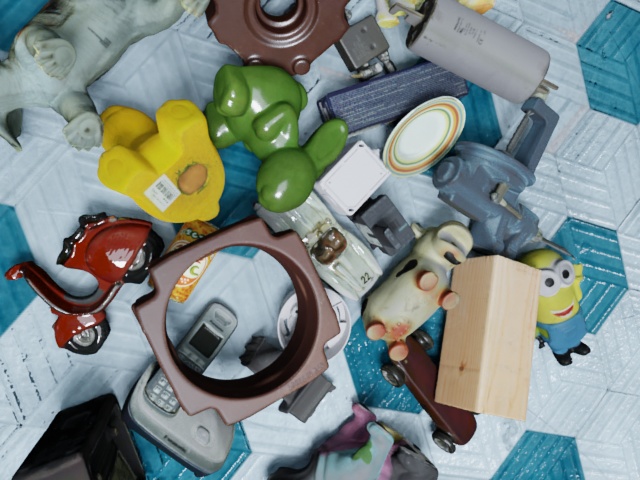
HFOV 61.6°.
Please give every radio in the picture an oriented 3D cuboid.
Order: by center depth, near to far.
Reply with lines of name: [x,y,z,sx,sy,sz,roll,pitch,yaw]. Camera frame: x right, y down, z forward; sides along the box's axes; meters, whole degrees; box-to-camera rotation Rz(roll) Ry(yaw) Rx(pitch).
radio: [-0.250,0.260,0.582,0.073,0.230,0.131,-19,94,-14]

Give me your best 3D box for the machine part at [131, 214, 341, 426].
machine part: [-0.095,0.088,0.623,0.201,0.087,0.200,-27,99,-18]

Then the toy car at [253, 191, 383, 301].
toy car: [-0.001,-0.002,0.718,0.201,0.056,0.073,45,82,-15]

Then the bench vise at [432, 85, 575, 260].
bench vise: [0.275,-0.096,0.760,0.223,0.129,0.240,28,91,-19]

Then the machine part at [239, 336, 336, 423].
machine part: [-0.048,0.186,0.730,0.084,0.039,0.138,-46,106,-3]

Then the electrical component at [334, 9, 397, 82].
electrical component: [0.055,-0.259,0.720,0.078,0.045,0.102,-28,101,-11]

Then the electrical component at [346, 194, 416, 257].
electrical component: [0.085,-0.020,0.709,0.048,0.119,0.074,-41,101,-9]

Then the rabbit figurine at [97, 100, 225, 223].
rabbit figurine: [-0.185,-0.099,0.621,0.122,0.173,0.162,-54,150,-5]

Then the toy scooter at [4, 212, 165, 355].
toy scooter: [-0.282,0.036,0.634,0.135,0.075,0.184,34,89,-16]

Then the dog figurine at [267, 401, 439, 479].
dog figurine: [0.032,0.344,0.733,0.191,0.108,0.219,42,87,-18]

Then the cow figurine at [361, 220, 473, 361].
cow figurine: [0.134,0.054,0.738,0.085,0.127,0.195,38,99,-21]

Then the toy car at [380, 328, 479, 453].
toy car: [0.161,0.217,0.783,0.089,0.053,0.202,-45,104,-23]

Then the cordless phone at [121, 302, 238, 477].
cordless phone: [-0.147,0.185,0.688,0.146,0.089,0.184,42,66,-14]

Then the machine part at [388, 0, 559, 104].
machine part: [0.199,-0.241,0.682,0.243,0.079,0.079,23,88,-14]

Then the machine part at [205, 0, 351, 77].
machine part: [-0.048,-0.279,0.631,0.179,0.056,0.179,-7,136,-7]

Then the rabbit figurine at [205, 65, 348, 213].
rabbit figurine: [-0.051,-0.111,0.658,0.159,0.121,0.170,-8,72,-33]

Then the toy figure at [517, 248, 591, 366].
toy figure: [0.350,0.099,0.815,0.082,0.089,0.180,-35,112,-27]

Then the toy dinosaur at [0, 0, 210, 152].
toy dinosaur: [-0.251,-0.231,0.575,0.405,0.192,0.131,-50,143,-15]

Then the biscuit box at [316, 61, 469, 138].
biscuit box: [0.101,-0.193,0.731,0.203,0.059,0.062,-21,99,-13]

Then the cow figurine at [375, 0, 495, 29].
cow figurine: [0.156,-0.347,0.734,0.167,0.068,0.098,-8,90,-16]
